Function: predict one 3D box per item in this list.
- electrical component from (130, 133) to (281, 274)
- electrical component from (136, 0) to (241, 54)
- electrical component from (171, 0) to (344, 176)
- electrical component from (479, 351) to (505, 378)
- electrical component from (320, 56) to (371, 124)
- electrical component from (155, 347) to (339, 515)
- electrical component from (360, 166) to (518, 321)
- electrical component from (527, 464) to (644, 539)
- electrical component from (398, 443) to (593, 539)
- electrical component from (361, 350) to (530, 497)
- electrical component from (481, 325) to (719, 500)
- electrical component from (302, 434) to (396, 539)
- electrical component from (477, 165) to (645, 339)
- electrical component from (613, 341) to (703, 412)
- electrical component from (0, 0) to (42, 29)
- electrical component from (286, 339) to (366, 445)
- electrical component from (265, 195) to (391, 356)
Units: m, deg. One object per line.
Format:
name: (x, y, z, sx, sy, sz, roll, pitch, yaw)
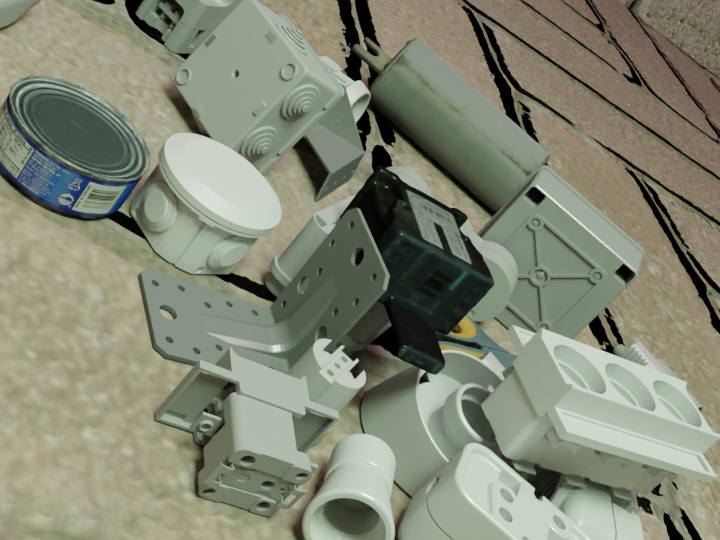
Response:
electrical component: (-0.091, -0.039, 0.637, 0.080, 0.051, 0.080, 32, 27, -19)
electrical component: (-0.123, -0.210, 0.857, 0.050, 0.055, 0.089, 47, 26, 13)
electrical component: (-0.074, -0.129, 0.751, 0.099, 0.100, 0.048, 54, 16, 26)
electrical component: (0.089, 0.085, 0.688, 0.065, 0.044, 0.044, 49, 26, 3)
electrical component: (-0.025, -0.148, 0.907, 0.055, 0.048, 0.066, 38, 25, 12)
electrical component: (-0.052, 0.079, 0.516, 0.081, 0.042, 0.063, 24, 32, -29)
electrical component: (0.052, -0.015, 0.792, 0.138, 0.052, 0.073, 41, 26, 0)
electrical component: (0.126, 0.145, 0.640, 0.059, 0.053, 0.095, 35, 26, -11)
electrical component: (0.070, 0.145, 0.556, 0.095, 0.059, 0.053, 41, 26, 0)
electrical component: (0.052, 0.097, 0.631, 0.099, 0.064, 0.099, 26, 43, -27)
electrical component: (0.134, 0.085, 0.607, 0.121, 0.063, 0.078, 20, 31, -32)
electrical component: (-0.002, 0.111, 0.537, 0.044, 0.044, 0.065, 37, 21, -8)
electrical component: (0.145, -0.005, 0.840, 0.109, 0.108, 0.056, 41, 28, 0)
electrical component: (0.237, 0.094, 0.882, 0.043, 0.043, 0.081, 2, 45, -53)
electrical component: (-0.247, -0.192, 0.675, 0.079, 0.043, 0.077, 38, 26, -5)
electrical component: (-0.024, 0.064, 0.572, 0.040, 0.046, 0.040, 31, 27, -18)
electrical component: (0.000, 0.000, 0.693, 0.078, 0.057, 0.113, 44, 26, 7)
